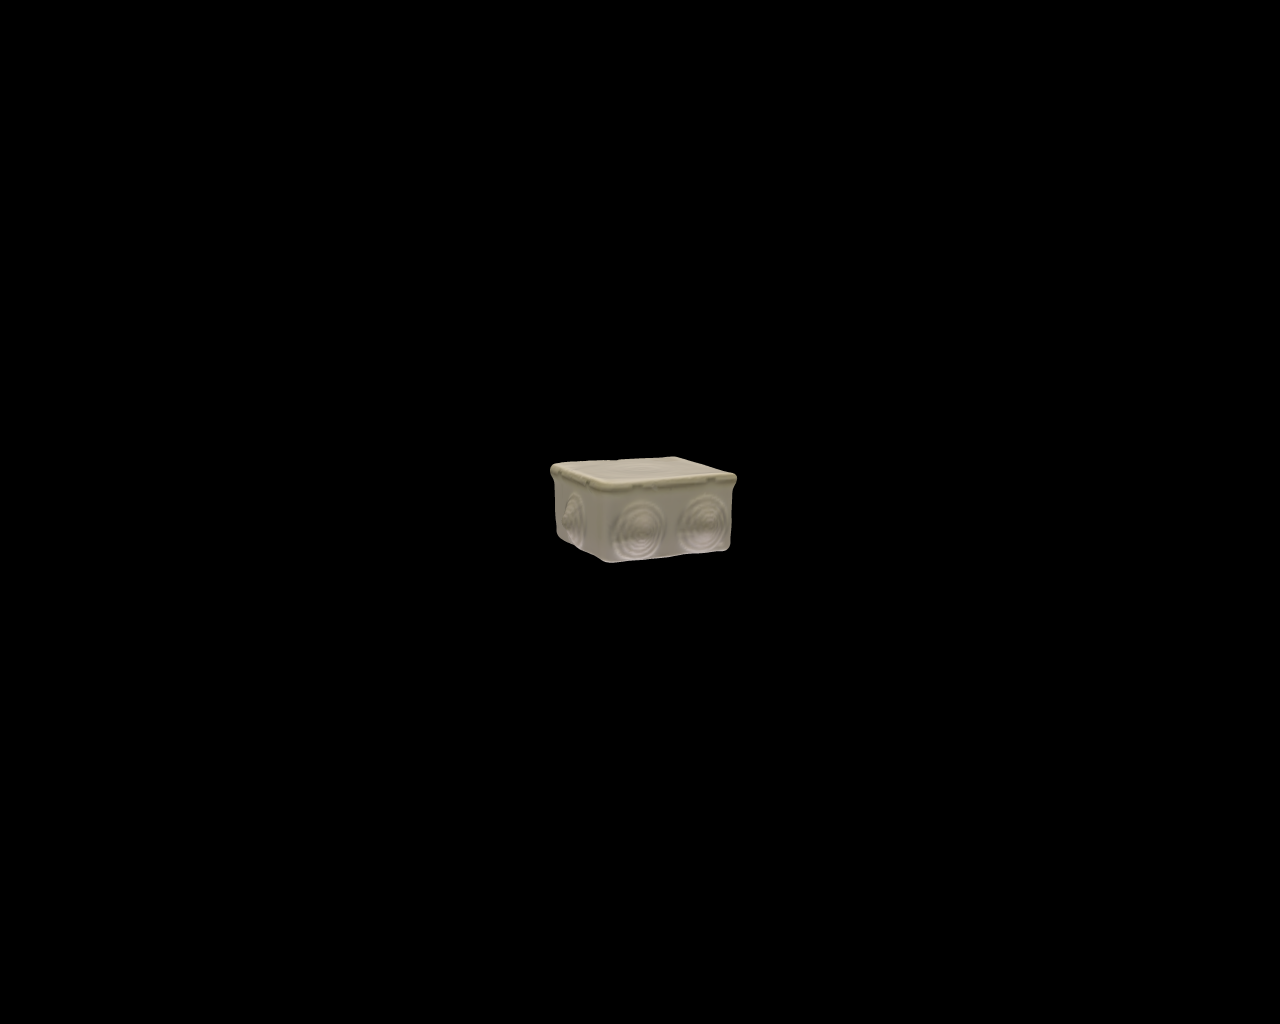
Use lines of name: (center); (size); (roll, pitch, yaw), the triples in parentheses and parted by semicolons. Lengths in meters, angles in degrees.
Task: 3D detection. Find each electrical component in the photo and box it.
electrical component: (0.001, -0.003, 0.650); (0.100, 0.048, 0.100); (-5, 12, -24)
